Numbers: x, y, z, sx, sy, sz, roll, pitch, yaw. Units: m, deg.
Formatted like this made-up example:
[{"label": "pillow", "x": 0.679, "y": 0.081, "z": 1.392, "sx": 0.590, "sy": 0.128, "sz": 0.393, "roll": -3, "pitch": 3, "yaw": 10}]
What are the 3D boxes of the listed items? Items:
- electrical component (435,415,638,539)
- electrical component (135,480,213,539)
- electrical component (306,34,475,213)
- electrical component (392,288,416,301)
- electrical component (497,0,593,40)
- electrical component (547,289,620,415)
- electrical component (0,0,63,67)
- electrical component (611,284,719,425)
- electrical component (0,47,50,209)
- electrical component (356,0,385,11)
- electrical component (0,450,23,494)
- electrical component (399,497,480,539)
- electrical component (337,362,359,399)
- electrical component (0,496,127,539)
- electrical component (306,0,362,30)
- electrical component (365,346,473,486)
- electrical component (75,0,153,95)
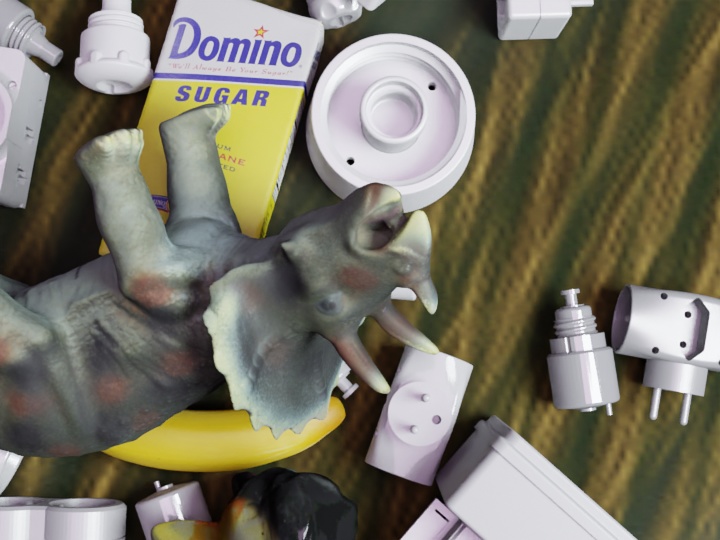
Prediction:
[{"label": "electrical component", "x": 0.102, "y": 0.142, "z": 0.618, "sx": 0.109, "sy": 0.108, "sz": 0.056, "roll": 41, "pitch": 89, "yaw": 2}, {"label": "electrical component", "x": -0.106, "y": 0.163, "z": 0.647, "sx": 0.040, "sy": 0.040, "sz": 0.078, "roll": -20, "pitch": 86, "yaw": -2}, {"label": "electrical component", "x": 0.020, "y": -0.092, "z": 0.659, "sx": 0.108, "sy": 0.060, "sz": 0.108, "roll": 0, "pitch": 85, "yaw": -1}, {"label": "electrical component", "x": 0.000, "y": 0.000, "z": 0.662, "sx": 0.065, "sy": 0.044, "sz": 0.044, "roll": -6, "pitch": 86, "yaw": 3}, {"label": "electrical component", "x": 0.126, "y": -0.183, "z": 0.675, "sx": 0.077, "sy": 0.047, "sz": 0.065, "roll": -2, "pitch": 85, "yaw": -1}, {"label": "electrical component", "x": 0.135, "y": 0.051, "z": 0.659, "sx": 0.040, "sy": 0.040, "sz": 0.078, "roll": -8, "pitch": 86, "yaw": -2}, {"label": "electrical component", "x": -0.215, "y": -0.149, "z": 0.673, "sx": 0.061, "sy": 0.035, "sz": 0.035, "roll": 33, "pitch": 86, "yaw": 0}, {"label": "electrical component", "x": 0.195, "y": 0.054, "z": 0.659, "sx": 0.077, "sy": 0.043, "sz": 0.079, "roll": 10, "pitch": 86, "yaw": 0}, {"label": "electrical component", "x": -0.278, "y": -0.096, "z": 0.654, "sx": 0.150, "sy": 0.061, "sz": 0.089, "roll": 9, "pitch": 86, "yaw": 0}, {"label": "electrical component", "x": 0.004, "y": -0.216, "z": 0.657, "sx": 0.100, "sy": 0.048, "sz": 0.099, "roll": 40, "pitch": 51, "yaw": 2}, {"label": "electrical component", "x": -0.229, "y": 0.104, "z": 0.644, "sx": 0.047, "sy": 0.055, "sz": 0.055, "roll": 24, "pitch": 85, "yaw": -3}, {"label": "electrical component", "x": 0.061, "y": 0.176, "z": 0.637, "sx": 0.081, "sy": 0.064, "sz": 0.042, "roll": 42, "pitch": 87, "yaw": 3}, {"label": "electrical component", "x": -0.032, "y": 0.047, "z": 0.657, "sx": 0.040, "sy": 0.040, "sz": 0.078, "roll": -43, "pitch": 87, "yaw": -4}, {"label": "electrical component", "x": -0.210, "y": 0.174, "z": 0.638, "sx": 0.138, "sy": 0.052, "sz": 0.073, "roll": 1, "pitch": 85, "yaw": -1}, {"label": "electrical component", "x": -0.021, "y": -0.185, "z": 0.679, "sx": 0.035, "sy": 0.035, "sz": 0.061, "roll": -18, "pitch": 84, "yaw": -2}, {"label": "electrical component", "x": 0.035, "y": 0.085, "z": 0.635, "sx": 0.043, "sy": 0.079, "sz": 0.077, "roll": 20, "pitch": 84, "yaw": 5}, {"label": "electrical component", "x": -0.152, "y": -0.143, "z": 0.670, "sx": 0.048, "sy": 0.048, "sz": 0.062, "roll": -1, "pitch": 79, "yaw": -1}]
